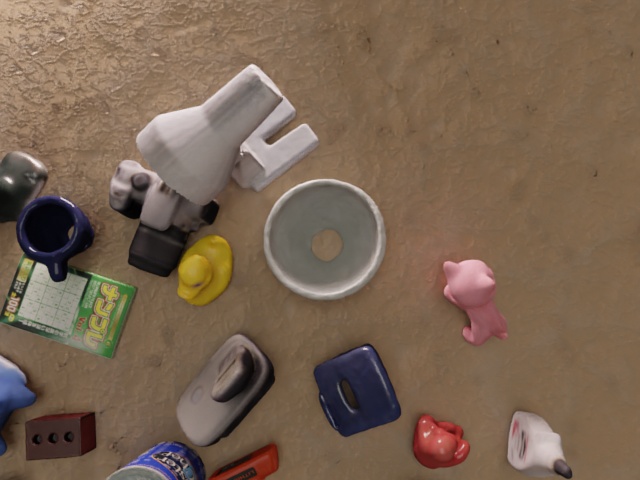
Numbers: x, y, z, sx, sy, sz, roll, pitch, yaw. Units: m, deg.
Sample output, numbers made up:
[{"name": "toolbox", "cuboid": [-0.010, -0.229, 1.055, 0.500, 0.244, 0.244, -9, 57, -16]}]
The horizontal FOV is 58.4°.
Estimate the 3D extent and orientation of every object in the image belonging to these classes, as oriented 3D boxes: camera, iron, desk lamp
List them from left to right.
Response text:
[{"name": "iron", "cuboid": [-0.526, 0.192, 0.762, 0.258, 0.141, 0.119, 28, 85, 5]}, {"name": "camera", "cuboid": [-0.233, -0.027, 0.801, 0.143, 0.101, 0.137, 20, 84, 4]}, {"name": "desk lamp", "cuboid": [-0.114, -0.136, 0.754, 0.203, 0.213, 0.118, -38, 83, -3]}]

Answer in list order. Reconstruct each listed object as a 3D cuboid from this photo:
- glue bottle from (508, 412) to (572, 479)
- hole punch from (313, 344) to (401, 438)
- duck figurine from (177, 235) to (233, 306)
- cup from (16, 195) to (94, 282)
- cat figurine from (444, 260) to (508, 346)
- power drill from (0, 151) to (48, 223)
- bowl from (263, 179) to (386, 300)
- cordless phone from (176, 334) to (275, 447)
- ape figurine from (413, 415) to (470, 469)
[{"name": "glue bottle", "cuboid": [0.276, 0.265, 0.713, 0.037, 0.173, 0.078, 6, 83, 3]}, {"name": "hole punch", "cuboid": [0.048, 0.205, 0.768, 0.101, 0.091, 0.108, -25, 83, -1]}, {"name": "duck figurine", "cuboid": [-0.166, 0.040, 0.798, 0.077, 0.086, 0.105, 23, 84, 5]}, {"name": "cup", "cuboid": [-0.357, 0.003, 0.804, 0.091, 0.095, 0.118, -11, 83, 1]}, {"name": "cat figurine", "cuboid": [0.212, 0.079, 0.766, 0.067, 0.118, 0.128, -27, 83, -2]}, {"name": "power drill", "cuboid": [-0.460, -0.098, 0.762, 0.075, 0.208, 0.230, 26, 84, 5]}, {"name": "bowl", "cuboid": [0.007, 0.003, 0.803, 0.167, 0.075, 0.167, 0, 83, 2]}, {"name": "cordless phone", "cuboid": [-0.131, 0.197, 0.727, 0.094, 0.185, 0.148, 37, 85, 6]}, {"name": "ape figurine", "cuboid": [0.159, 0.270, 0.756, 0.076, 0.092, 0.078, -37, 83, -3]}]
